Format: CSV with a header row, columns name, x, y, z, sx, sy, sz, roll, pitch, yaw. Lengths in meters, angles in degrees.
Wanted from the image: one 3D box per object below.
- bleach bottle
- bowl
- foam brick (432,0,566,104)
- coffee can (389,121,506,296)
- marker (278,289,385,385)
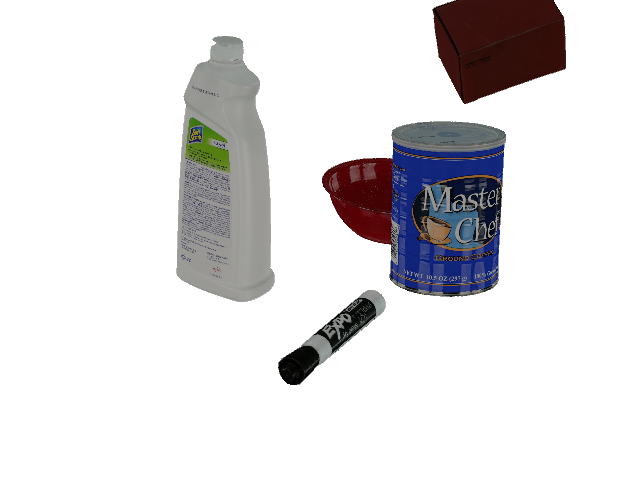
name,x,y,z,sx,sy,sz,roll,pitch,yaw
bleach bottle,-0.090,-0.071,1.045,0.103,0.251,0.068,18,27,27
bowl,0.080,-0.039,1.187,0.162,0.055,0.162,4,25,-2
foam brick,0.125,-0.141,0.743,0.078,0.051,0.053,-19,-35,-1
coffee can,0.116,-0.031,0.983,0.103,0.140,0.103,0,17,0
marker,0.008,0.061,0.684,0.020,0.020,0.120,0,19,30
